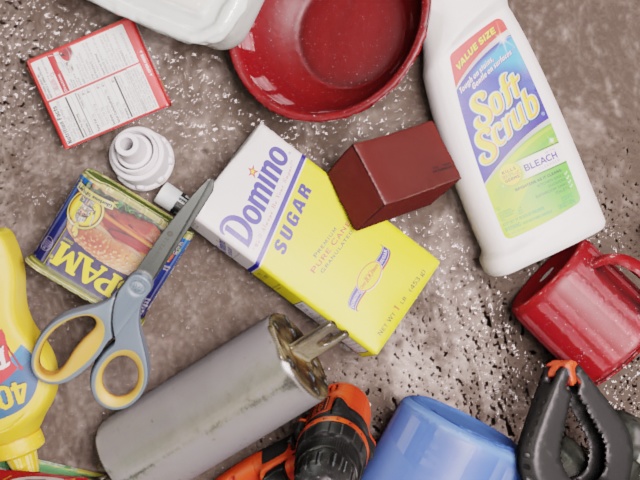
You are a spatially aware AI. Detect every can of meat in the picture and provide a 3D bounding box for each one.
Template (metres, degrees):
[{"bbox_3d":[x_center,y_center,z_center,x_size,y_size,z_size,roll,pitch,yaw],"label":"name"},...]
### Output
[{"bbox_3d":[-0.158,0.005,0.818,0.102,0.057,0.084,32,92,-5],"label":"can of meat"}]

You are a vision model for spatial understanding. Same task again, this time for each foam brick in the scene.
[{"bbox_3d":[0.055,-0.048,0.800,0.078,0.051,0.053,-19,77,-31],"label":"foam brick"}]

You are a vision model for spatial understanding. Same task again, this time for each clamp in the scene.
[{"bbox_3d":[0.201,0.193,0.783,0.164,0.036,0.210,0,84,-22],"label":"clamp"}]

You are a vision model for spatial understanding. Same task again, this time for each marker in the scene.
[{"bbox_3d":[-0.075,-0.004,0.838,0.121,0.020,0.020,34,94,-5],"label":"marker"}]

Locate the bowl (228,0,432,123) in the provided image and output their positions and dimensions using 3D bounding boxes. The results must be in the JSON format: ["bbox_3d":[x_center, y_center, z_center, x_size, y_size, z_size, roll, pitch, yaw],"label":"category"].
[{"bbox_3d":[0.013,-0.161,0.788,0.162,0.055,0.162,-3,84,23],"label":"bowl"}]

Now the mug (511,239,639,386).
[{"bbox_3d":[0.208,0.049,0.810,0.081,0.117,0.093,44,52,-1],"label":"mug"}]

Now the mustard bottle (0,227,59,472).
[{"bbox_3d":[-0.255,0.093,0.822,0.096,0.058,0.191,-17,97,1],"label":"mustard bottle"}]

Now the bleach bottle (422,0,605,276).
[{"bbox_3d":[0.123,-0.105,0.813,0.102,0.068,0.251,-25,94,-2],"label":"bleach bottle"}]

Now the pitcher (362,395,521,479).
[{"bbox_3d":[0.070,0.252,0.815,0.149,0.145,0.243,25,92,-20],"label":"pitcher"}]

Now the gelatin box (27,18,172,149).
[{"bbox_3d":[-0.169,-0.119,0.817,0.089,0.030,0.073,-23,98,1],"label":"gelatin box"}]

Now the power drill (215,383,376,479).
[{"bbox_3d":[-0.044,0.187,0.787,0.188,0.184,0.057,-33,93,11],"label":"power drill"}]

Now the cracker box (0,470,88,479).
[{"bbox_3d":[-0.295,0.209,0.751,0.214,0.164,0.072,1,96,17],"label":"cracker box"}]

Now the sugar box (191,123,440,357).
[{"bbox_3d":[-0.005,0.001,0.818,0.176,0.048,0.093,37,75,-8],"label":"sugar box"}]

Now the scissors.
[{"bbox_3d":[-0.124,0.051,0.781,0.202,0.016,0.096,-38,105,12],"label":"scissors"}]
